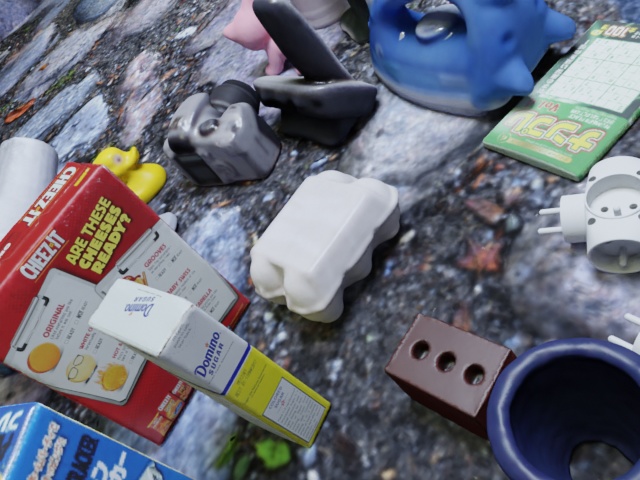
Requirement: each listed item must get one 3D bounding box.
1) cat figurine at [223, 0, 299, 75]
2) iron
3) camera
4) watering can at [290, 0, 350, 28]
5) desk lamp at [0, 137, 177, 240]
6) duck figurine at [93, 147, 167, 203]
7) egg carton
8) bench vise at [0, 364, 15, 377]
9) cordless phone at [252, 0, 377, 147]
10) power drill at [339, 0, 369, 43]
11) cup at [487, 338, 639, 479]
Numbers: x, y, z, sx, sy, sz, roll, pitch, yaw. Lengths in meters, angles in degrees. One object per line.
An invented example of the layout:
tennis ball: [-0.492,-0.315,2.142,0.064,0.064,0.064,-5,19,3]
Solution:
cat figurine: [-0.073,-0.301,0.827,0.127,0.118,0.067,7,58,40]
iron: [0.119,-0.227,0.603,0.257,0.142,0.119,23,70,46]
camera: [-0.123,-0.153,0.745,0.142,0.101,0.137,-1,54,36]
watering can: [-0.019,-0.426,0.841,0.172,0.195,0.101,-26,43,15]
desk lamp: [-0.285,0.002,0.639,0.117,0.214,0.203,-16,46,24]
duck figurine: [-0.286,-0.092,0.820,0.104,0.086,0.077,-32,42,8]
egg carton: [0.005,0.002,0.538,0.107,0.070,0.150,18,66,44]
bench vise: [-0.406,0.084,0.649,0.207,0.220,0.121,-27,43,14]
cordless phone: [-0.031,-0.207,0.661,0.147,0.186,0.094,17,66,44]
power drill: [0.021,-0.377,0.757,0.075,0.209,0.229,-35,41,4]
cup: [0.155,0.119,0.304,0.092,0.095,0.117,-43,41,-4]
